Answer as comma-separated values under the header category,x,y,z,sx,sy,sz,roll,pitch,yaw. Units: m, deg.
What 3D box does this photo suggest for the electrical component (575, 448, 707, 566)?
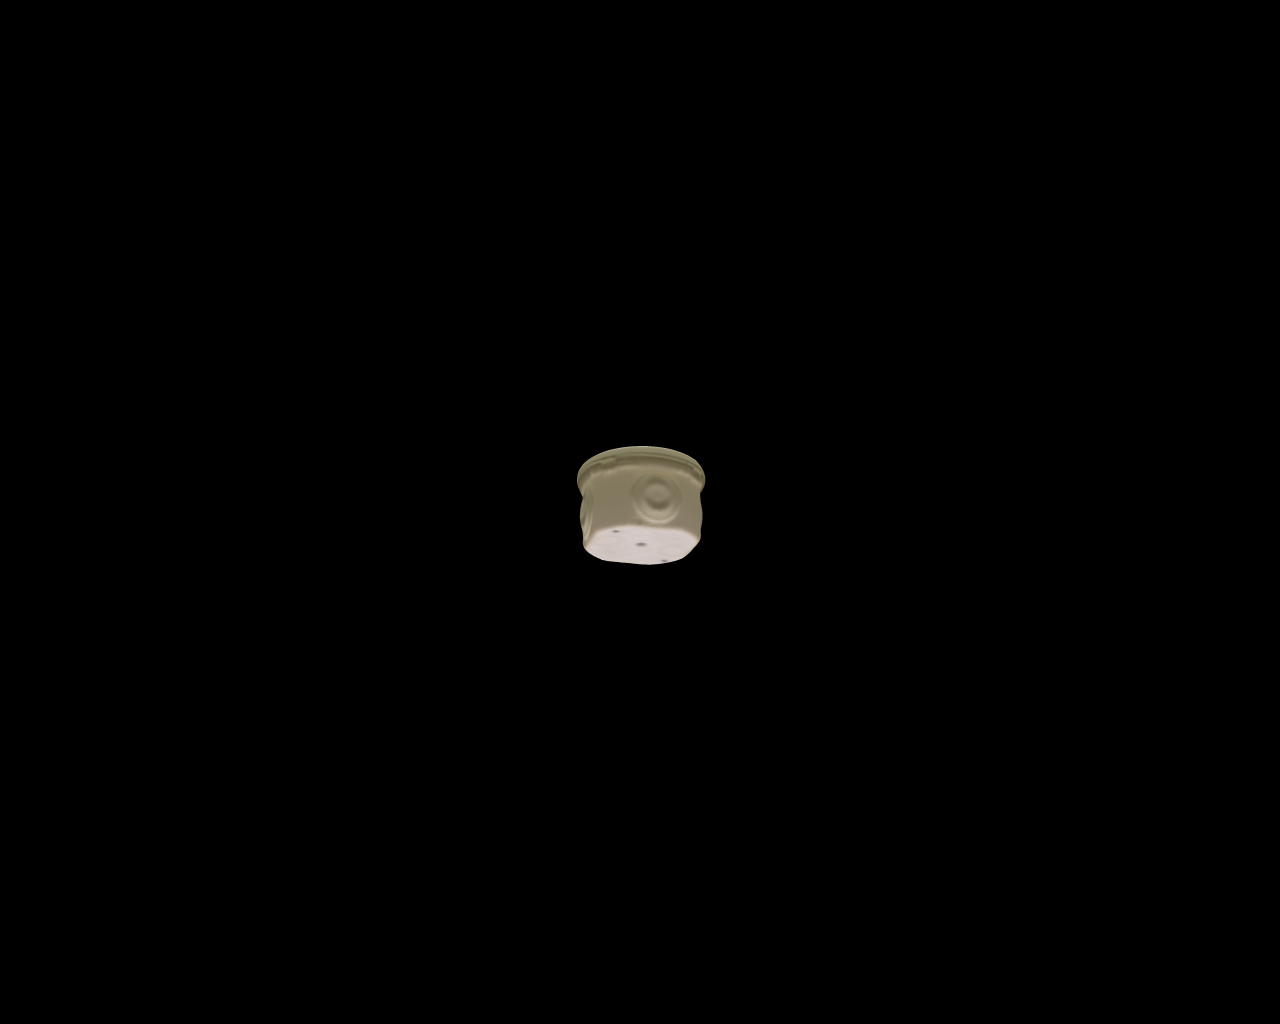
category,x,y,z,sx,sy,sz,roll,pitch,yaw
electrical component,0.001,-0.003,0.650,0.080,0.051,0.080,0,-23,0
